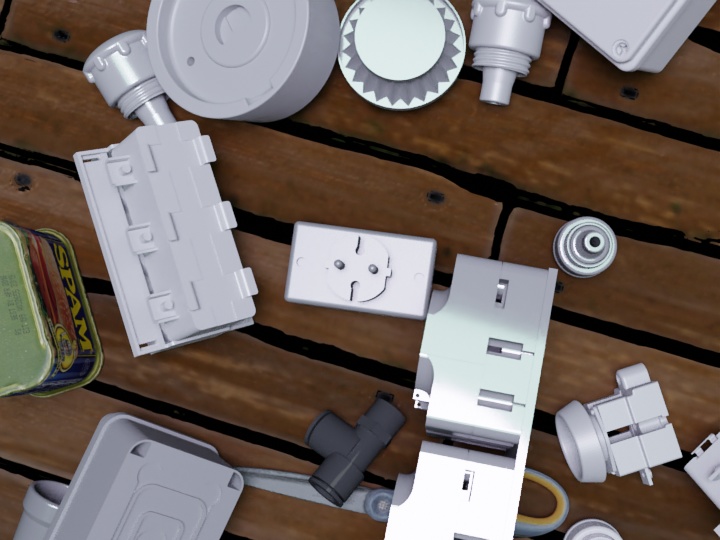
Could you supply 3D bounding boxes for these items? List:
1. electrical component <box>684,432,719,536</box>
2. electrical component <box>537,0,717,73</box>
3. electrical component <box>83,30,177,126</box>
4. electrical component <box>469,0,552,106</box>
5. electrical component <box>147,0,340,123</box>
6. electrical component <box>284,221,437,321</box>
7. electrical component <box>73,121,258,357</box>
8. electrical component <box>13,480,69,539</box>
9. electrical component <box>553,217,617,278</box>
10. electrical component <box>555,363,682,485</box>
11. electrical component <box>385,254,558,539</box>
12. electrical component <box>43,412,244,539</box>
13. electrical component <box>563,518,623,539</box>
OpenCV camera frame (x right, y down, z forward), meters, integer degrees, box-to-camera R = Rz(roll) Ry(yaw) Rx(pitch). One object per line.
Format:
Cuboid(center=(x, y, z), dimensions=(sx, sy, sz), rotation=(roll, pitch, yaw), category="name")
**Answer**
Cuboid(center=(0.219, 0.119, 0.594), dimensions=(0.042, 0.081, 0.063), rotation=(-51, 55, 23), category="electrical component")
Cuboid(center=(0.150, -0.183, 0.594), dimensions=(0.108, 0.056, 0.108), rotation=(47, 119, 22), category="electrical component")
Cuboid(center=(-0.133, -0.109, 0.648), dimensions=(0.048, 0.048, 0.062), rotation=(-31, 92, 2), category="electrical component")
Cuboid(center=(0.085, -0.129, 0.633), dimensions=(0.048, 0.048, 0.062), rotation=(11, 94, 5), category="electrical component")
Cuboid(center=(-0.063, -0.138, 0.631), dimensions=(0.108, 0.060, 0.108), rotation=(-1, 88, 26), category="electrical component")
Cuboid(center=(0.000, 0.000, 0.615), dimensions=(0.083, 0.076, 0.047), rotation=(8, 87, 5), category="electrical component")
Cuboid(center=(-0.107, -0.020, 0.624), dimensions=(0.079, 0.063, 0.121), rotation=(-14, 84, -38), category="electrical component")
Cuboid(center=(-0.185, 0.154, 0.638), dimensions=(0.040, 0.040, 0.046), rotation=(23, 94, 5), category="electrical component")
Cuboid(center=(0.130, -0.014, 0.613), dimensions=(0.035, 0.061, 0.035), rotation=(0, 87, 4), category="electrical component")
Cuboid(center=(0.145, 0.093, 0.615), dimensions=(0.055, 0.048, 0.066), rotation=(-17, 85, -5), category="electrical component")
Cuboid(center=(0.055, 0.094, 0.578), dimensions=(0.060, 0.105, 0.186), rotation=(10, 79, 6), category="electrical component")
Cuboid(center=(-0.128, 0.146, 0.608), dimensions=(0.078, 0.057, 0.113), rotation=(27, 86, -32), category="electrical component")
Cuboid(center=(0.133, 0.160, 0.602), dimensions=(0.035, 0.061, 0.035), rotation=(0, 86, 4), category="electrical component")
